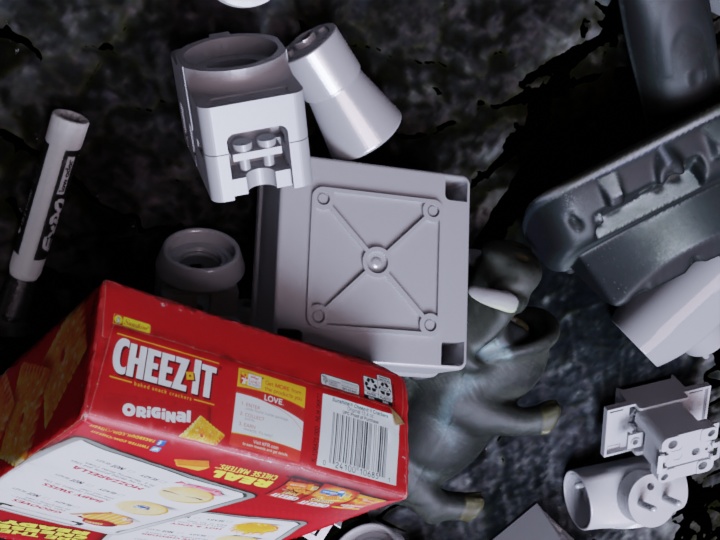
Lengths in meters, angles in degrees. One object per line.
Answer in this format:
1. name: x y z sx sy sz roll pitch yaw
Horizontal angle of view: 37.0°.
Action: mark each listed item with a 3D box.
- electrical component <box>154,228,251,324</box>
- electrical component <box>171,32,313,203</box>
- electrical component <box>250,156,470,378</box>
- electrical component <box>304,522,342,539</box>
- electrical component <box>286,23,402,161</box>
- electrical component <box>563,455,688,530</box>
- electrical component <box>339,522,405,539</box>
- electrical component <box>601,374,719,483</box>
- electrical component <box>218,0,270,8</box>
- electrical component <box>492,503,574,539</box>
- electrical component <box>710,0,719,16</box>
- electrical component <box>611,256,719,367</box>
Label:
1. electrical component: -0.089 0.011 0.593 0.066 0.048 0.055 -3 126 -17
2. electrical component: -0.060 -0.080 0.525 0.050 0.089 0.055 -12 121 -13
3. electrical component: 0.000 0.000 0.579 0.109 0.056 0.108 5 80 -18
4. electrical component: -0.021 0.115 0.639 0.042 0.064 0.081 34 87 -10
5. electrical component: -0.013 -0.095 0.563 0.044 0.044 0.065 -34 119 1
6. electrical component: 0.195 0.158 0.756 0.077 0.079 0.044 -8 92 -15
7. electrical component: 0.014 0.209 0.732 0.078 0.058 0.057 -31 126 0
8. electrical component: 0.211 0.110 0.743 0.081 0.063 0.042 -12 120 -13
9. electrical component: -0.059 -0.151 0.507 0.045 0.055 0.045 -8 120 -15
10. electrical component: 0.104 0.257 0.771 0.150 0.089 0.061 -41 123 6
11. electrical component: 0.223 -0.192 0.587 0.100 0.048 0.099 -32 123 0
12. electrical component: 0.219 0.031 0.712 0.077 0.044 0.079 -44 123 8
